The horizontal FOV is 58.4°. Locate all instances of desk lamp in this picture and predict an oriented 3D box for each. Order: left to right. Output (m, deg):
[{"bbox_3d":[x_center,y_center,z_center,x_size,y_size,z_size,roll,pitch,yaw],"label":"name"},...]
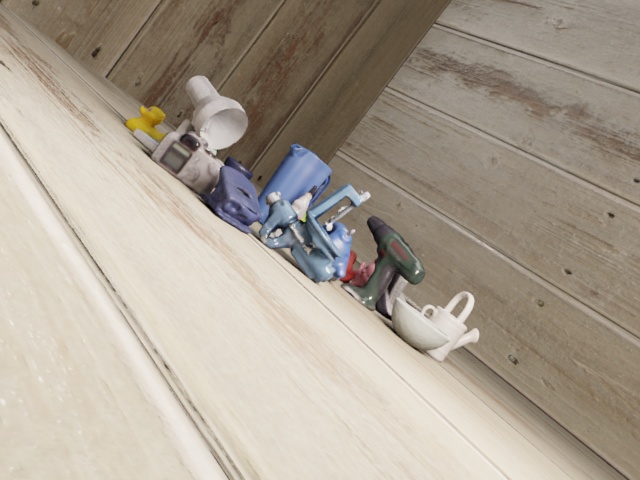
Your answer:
[{"bbox_3d":[-0.293,-0.266,1.323,0.202,0.213,0.118,39,3,28],"label":"desk lamp"}]

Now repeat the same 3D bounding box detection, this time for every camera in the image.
[{"bbox_3d":[-0.269,-0.172,1.241,0.143,0.101,0.137,37,2,-4],"label":"camera"}]

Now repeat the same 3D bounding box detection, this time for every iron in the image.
[{"bbox_3d":[0.014,0.005,1.483,0.119,0.141,0.257,36,3,-20],"label":"iron"}]

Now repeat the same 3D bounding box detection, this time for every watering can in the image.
[{"bbox_3d":[0.348,0.225,1.537,0.173,0.194,0.100,36,3,-36],"label":"watering can"}]

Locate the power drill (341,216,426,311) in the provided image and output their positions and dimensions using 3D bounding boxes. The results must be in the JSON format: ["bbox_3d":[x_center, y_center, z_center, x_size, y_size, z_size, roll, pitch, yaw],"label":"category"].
[{"bbox_3d":[0.155,0.070,1.512,0.228,0.208,0.076,39,3,32],"label":"power drill"}]

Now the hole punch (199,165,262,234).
[{"bbox_3d":[-0.164,-0.080,1.138,0.100,0.091,0.109,39,3,42],"label":"hole punch"}]

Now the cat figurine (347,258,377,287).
[{"bbox_3d":[0.140,0.104,1.714,0.067,0.117,0.127,36,3,-23],"label":"cat figurine"}]

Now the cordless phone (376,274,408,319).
[{"bbox_3d":[0.235,0.139,1.640,0.093,0.185,0.148,39,3,34],"label":"cordless phone"}]

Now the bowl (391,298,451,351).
[{"bbox_3d":[0.233,0.219,1.401,0.167,0.074,0.167,37,2,-1],"label":"bowl"}]

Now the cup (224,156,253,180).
[{"bbox_3d":[-0.262,-0.186,1.666,0.092,0.095,0.117,35,3,-43],"label":"cup"}]

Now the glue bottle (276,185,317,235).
[{"bbox_3d":[-0.063,-0.074,1.505,0.037,0.173,0.078,38,2,14],"label":"glue bottle"}]

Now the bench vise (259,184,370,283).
[{"bbox_3d":[-0.011,-0.047,1.198,0.208,0.219,0.121,37,2,-13],"label":"bench vise"}]

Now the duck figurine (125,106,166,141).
[{"bbox_3d":[-0.428,-0.295,1.456,0.105,0.086,0.077,37,2,-9],"label":"duck figurine"}]

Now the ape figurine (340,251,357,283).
[{"bbox_3d":[0.076,0.073,1.681,0.077,0.092,0.076,39,3,33],"label":"ape figurine"}]
